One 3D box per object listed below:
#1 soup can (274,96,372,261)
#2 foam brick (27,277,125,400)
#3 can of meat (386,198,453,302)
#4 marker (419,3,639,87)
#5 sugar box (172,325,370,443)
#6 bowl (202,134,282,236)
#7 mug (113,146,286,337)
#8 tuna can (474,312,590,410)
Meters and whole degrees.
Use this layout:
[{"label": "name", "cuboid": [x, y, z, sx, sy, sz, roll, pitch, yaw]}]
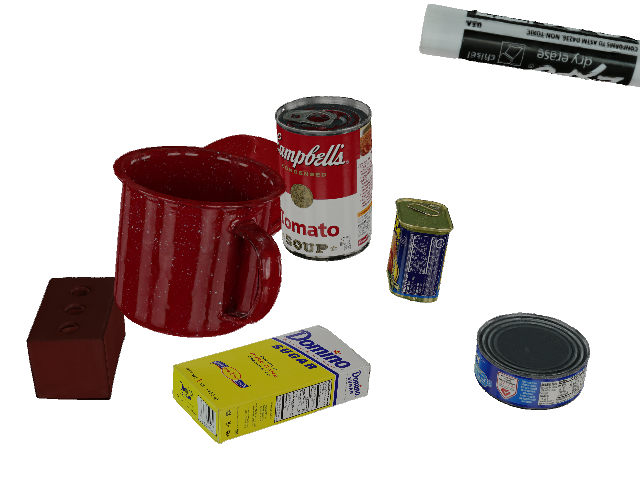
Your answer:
[{"label": "soup can", "cuboid": [0.003, -0.045, 0.769, 0.068, 0.102, 0.068, -1, 28, 1]}, {"label": "foam brick", "cuboid": [-0.170, 0.068, 0.749, 0.053, 0.051, 0.078, 0, 31, -1]}, {"label": "can of meat", "cuboid": [0.104, 0.010, 1.140, 0.057, 0.084, 0.102, 7, 19, -1]}, {"label": "marker", "cuboid": [0.098, -0.070, 0.399, 0.121, 0.020, 0.020, 10, 1, 5]}, {"label": "sugar box", "cuboid": [-0.047, 0.138, 1.057, 0.175, 0.048, 0.093, -16, 32, -31]}, {"label": "bowl", "cuboid": [-0.087, -0.049, 0.986, 0.162, 0.055, 0.162, -22, 31, 14]}, {"label": "mug", "cuboid": [-0.062, 0.005, 0.581, 0.093, 0.081, 0.117, -13, 30, -43]}, {"label": "tuna can", "cuboid": [0.162, 0.093, 0.823, 0.086, 0.034, 0.086, 1, 29, -1]}]
